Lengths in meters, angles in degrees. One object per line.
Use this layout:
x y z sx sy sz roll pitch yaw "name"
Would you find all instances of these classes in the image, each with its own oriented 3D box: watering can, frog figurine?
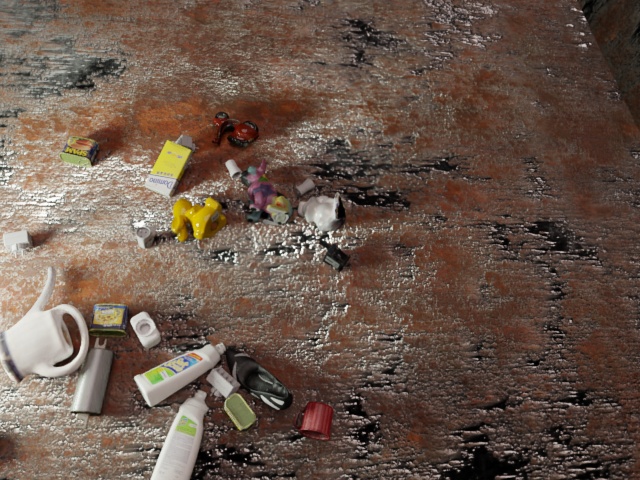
-0.786 0.245 1.442 0.226 0.353 0.101 -26 -30 -21 "watering can"
0.005 -0.091 1.805 0.159 0.139 0.121 -11 -21 22 "frog figurine"
